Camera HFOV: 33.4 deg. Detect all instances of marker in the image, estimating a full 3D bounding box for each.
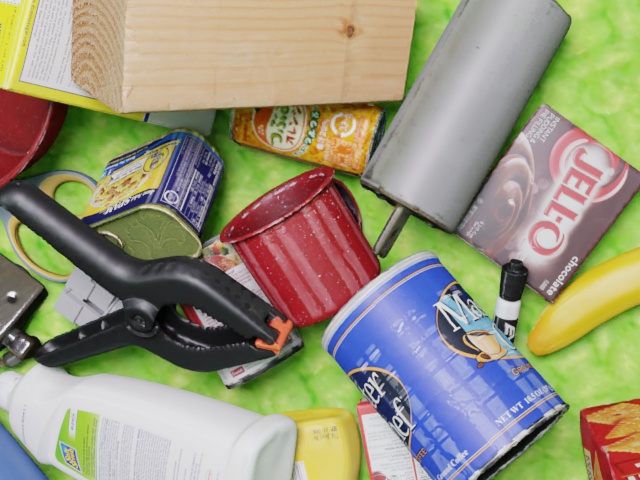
[{"bbox_3d":[0.130,0.068,0.759,0.020,0.020,0.121,10,117,8],"label":"marker"}]

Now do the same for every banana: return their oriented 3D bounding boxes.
[{"bbox_3d":[0.241,0.035,0.751,0.198,0.037,0.069,-10,91,10],"label":"banana"}]

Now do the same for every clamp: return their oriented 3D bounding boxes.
[{"bbox_3d":[-0.123,0.037,0.730,0.210,0.036,0.164,6,130,18],"label":"clamp"}]

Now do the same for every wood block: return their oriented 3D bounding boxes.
[{"bbox_3d":[-0.048,-0.139,0.693,0.205,0.090,0.091,-7,114,-32],"label":"wood block"}]

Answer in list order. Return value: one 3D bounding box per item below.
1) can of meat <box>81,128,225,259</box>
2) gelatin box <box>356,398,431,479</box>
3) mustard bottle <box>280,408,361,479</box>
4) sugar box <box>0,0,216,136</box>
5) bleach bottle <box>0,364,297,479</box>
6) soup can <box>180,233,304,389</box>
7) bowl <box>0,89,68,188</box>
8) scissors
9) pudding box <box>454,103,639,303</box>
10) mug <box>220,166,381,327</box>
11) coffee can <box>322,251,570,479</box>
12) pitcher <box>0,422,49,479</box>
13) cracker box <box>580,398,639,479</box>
[{"bbox_3d":[-0.123,-0.025,0.766,0.102,0.084,0.057,-18,131,33],"label":"can of meat"},{"bbox_3d":[0.071,0.157,0.792,0.073,0.030,0.089,-11,92,9],"label":"gelatin box"},{"bbox_3d":[-0.005,0.225,0.794,0.096,0.058,0.191,-10,92,20],"label":"mustard bottle"},{"bbox_3d":[-0.141,-0.133,0.737,0.048,0.175,0.093,20,97,39],"label":"sugar box"},{"bbox_3d":[-0.141,0.140,0.783,0.251,0.068,0.102,17,107,27],"label":"bleach bottle"},{"bbox_3d":[-0.064,0.050,0.787,0.068,0.068,0.102,-30,90,10],"label":"soup can"},{"bbox_3d":[-0.240,-0.110,0.796,0.162,0.055,0.162,-2,87,29],"label":"bowl"},{"bbox_3d":[-0.247,-0.053,0.836,0.096,0.016,0.202,-44,86,8],"label":"scissors"},{"bbox_3d":[0.161,-0.027,0.758,0.090,0.039,0.113,36,100,4],"label":"pudding box"},{"bbox_3d":[-0.005,0.001,0.757,0.093,0.117,0.081,-20,110,38],"label":"mug"},{"bbox_3d":[0.083,0.092,0.724,0.103,0.102,0.140,-44,70,9],"label":"coffee can"},{"bbox_3d":[-0.296,0.183,0.813,0.149,0.145,0.243,-39,84,-3],"label":"pitcher"},{"bbox_3d":[0.222,0.202,0.677,0.072,0.213,0.164,-13,92,9],"label":"cracker box"}]
